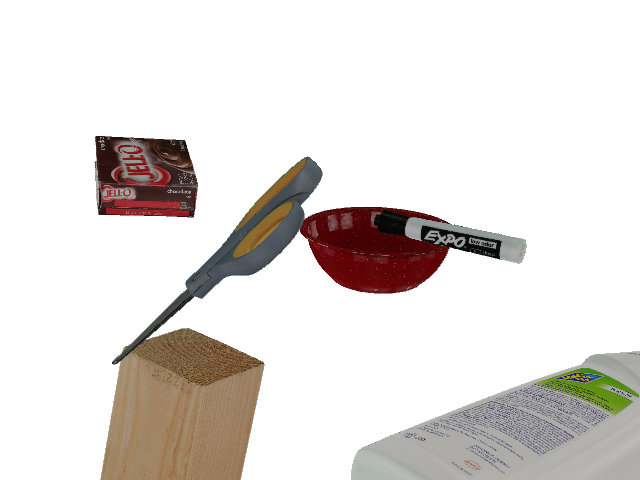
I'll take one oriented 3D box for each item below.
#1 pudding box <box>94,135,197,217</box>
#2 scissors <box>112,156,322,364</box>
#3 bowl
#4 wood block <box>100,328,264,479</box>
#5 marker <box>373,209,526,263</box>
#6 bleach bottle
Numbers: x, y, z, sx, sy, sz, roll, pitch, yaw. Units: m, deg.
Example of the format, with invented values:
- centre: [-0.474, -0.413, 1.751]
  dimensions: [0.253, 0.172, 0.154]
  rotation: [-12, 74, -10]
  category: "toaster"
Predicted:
- centre: [-0.168, -0.061, 1.013]
  dimensions: [0.090, 0.039, 0.113]
  rotation: [2, 25, -15]
  category: "pudding box"
- centre: [-0.070, 0.028, 0.674]
  dimensions: [0.016, 0.202, 0.096]
  rotation: [40, 11, -16]
  category: "scissors"
- centre: [0.059, 0.013, 1.086]
  dimensions: [0.162, 0.055, 0.162]
  rotation: [2, 18, -1]
  category: "bowl"
- centre: [-0.126, 0.192, 0.921]
  dimensions: [0.090, 0.206, 0.090]
  rotation: [21, 18, 27]
  category: "wood block"
- centre: [0.098, -0.004, 0.822]
  dimensions: [0.121, 0.020, 0.020]
  rotation: [13, 6, 25]
  category: "marker"
- centre: [0.141, 0.114, 0.590]
  dimensions: [0.250, 0.068, 0.103]
  rotation: [-16, 24, -35]
  category: "bleach bottle"
